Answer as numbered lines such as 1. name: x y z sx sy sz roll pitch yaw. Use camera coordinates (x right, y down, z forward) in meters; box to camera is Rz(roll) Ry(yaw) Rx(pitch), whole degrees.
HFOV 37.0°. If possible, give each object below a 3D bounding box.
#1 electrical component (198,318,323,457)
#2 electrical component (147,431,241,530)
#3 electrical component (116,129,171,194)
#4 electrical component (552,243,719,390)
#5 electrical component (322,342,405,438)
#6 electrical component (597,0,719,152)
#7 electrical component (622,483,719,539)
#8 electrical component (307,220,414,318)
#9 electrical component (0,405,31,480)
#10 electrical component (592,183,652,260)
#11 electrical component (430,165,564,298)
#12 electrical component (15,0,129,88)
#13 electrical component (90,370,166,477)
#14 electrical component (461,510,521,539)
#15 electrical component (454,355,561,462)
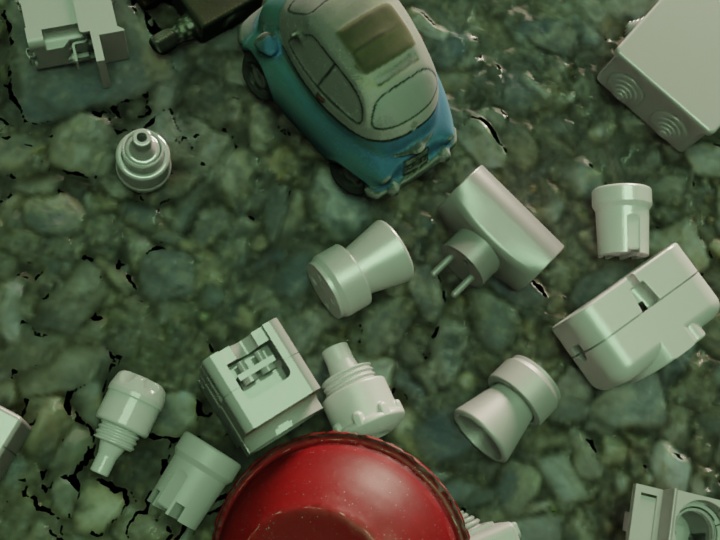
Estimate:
1. electrical component: -0.059 0.072 0.634 0.050 0.089 0.055 -31 82 -16
2. electrical component: -0.099 0.126 0.639 0.040 0.040 0.046 32 77 0
3. electrical component: -0.136 -0.072 0.673 0.035 0.061 0.035 3 75 -9
4. electrical component: 0.184 0.034 0.706 0.095 0.053 0.059 -33 83 -16
5. electrical component: -0.004 0.076 0.667 0.048 0.048 0.062 -20 73 -14
6. electrical component: 0.230 -0.145 0.764 0.100 0.048 0.099 42 72 3
7. electrical component: 0.201 0.163 0.669 0.081 0.064 0.042 15 74 -6
8. electrical component: 0.000 0.000 0.687 0.055 0.045 0.045 -30 82 -16
9. electrical component: -0.247 0.101 0.615 0.083 0.047 0.075 29 72 -2
10. electrical component: 0.178 -0.032 0.731 0.040 0.040 0.046 2 81 -9
11. electrical component: 0.080 -0.016 0.706 0.077 0.043 0.079 45 73 4
12. electrical component: -0.187 -0.161 0.699 0.064 0.042 0.081 -13 77 -9
13. electrical component: -0.142 0.093 0.643 0.035 0.035 0.061 24 75 -3
14. electrical component: 0.070 0.192 0.639 0.061 0.061 0.096 -19 79 -14
15. electrical component: 0.094 0.087 0.680 0.055 0.045 0.045 -42 86 -18
